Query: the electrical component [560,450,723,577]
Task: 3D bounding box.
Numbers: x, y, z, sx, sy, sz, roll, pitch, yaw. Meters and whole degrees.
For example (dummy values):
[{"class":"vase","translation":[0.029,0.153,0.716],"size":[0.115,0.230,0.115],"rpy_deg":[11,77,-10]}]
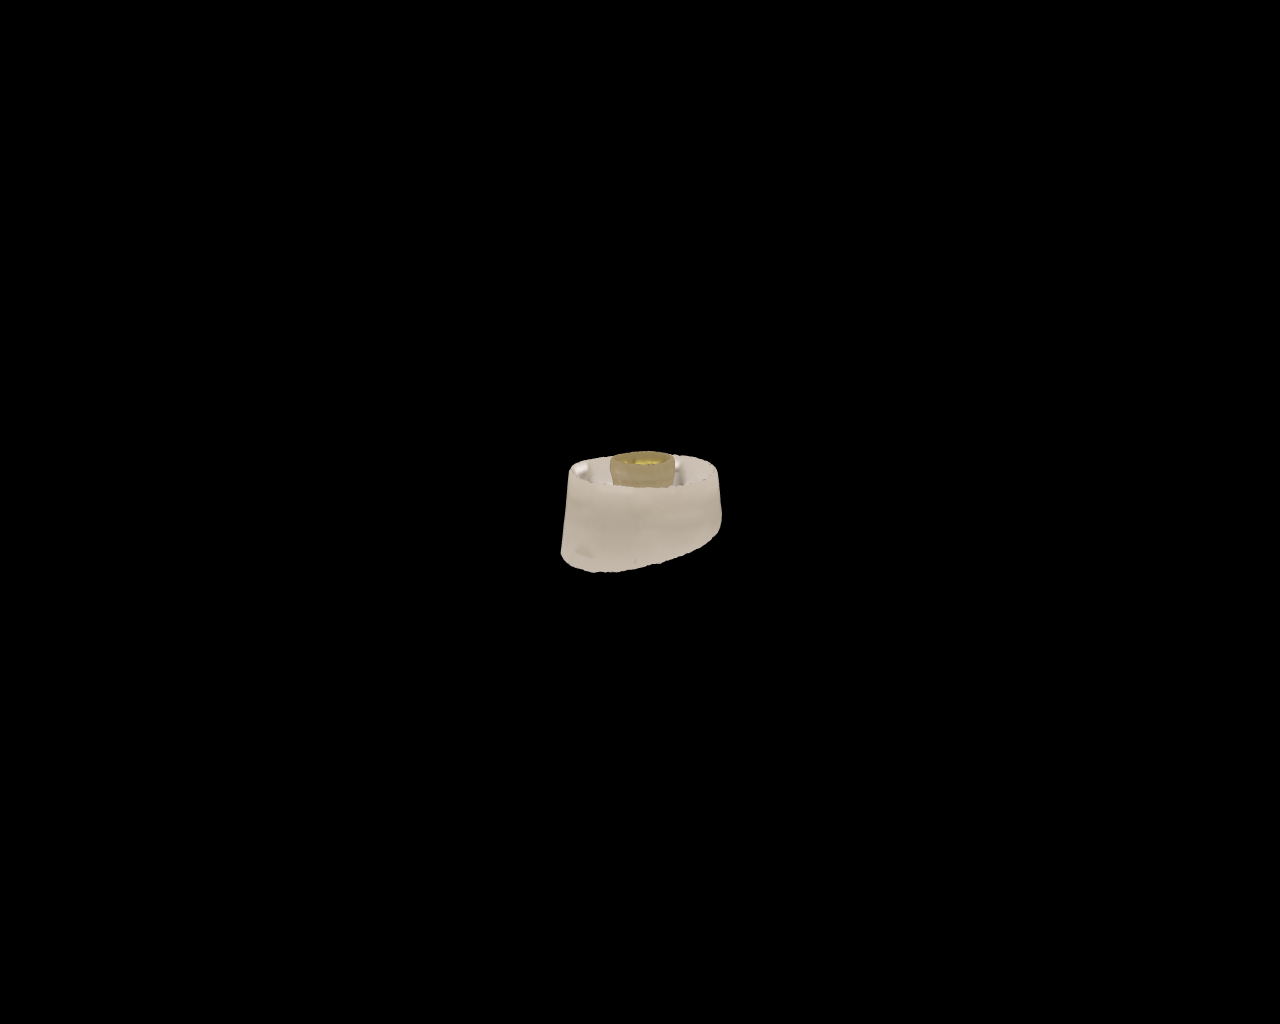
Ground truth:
[{"class":"electrical component","translation":[0.001,-0.003,0.650],"size":[0.099,0.064,0.099],"rpy_deg":[0,15,0]}]
